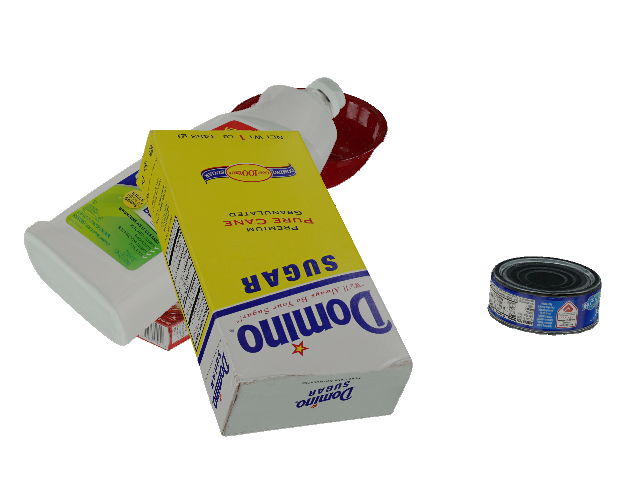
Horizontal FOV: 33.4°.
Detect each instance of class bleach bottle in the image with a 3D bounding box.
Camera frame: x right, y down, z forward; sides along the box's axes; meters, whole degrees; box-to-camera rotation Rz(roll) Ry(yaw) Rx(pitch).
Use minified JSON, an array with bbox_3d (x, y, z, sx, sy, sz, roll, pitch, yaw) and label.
[{"bbox_3d":[-0.081,-0.041,0.761,0.103,0.250,0.068,37,-27,20],"label":"bleach bottle"}]

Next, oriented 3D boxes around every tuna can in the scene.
[{"bbox_3d":[0.175,0.041,0.832,0.086,0.034,0.086,1,19,-1],"label":"tuna can"}]

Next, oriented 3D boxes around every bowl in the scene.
[{"bbox_3d":[-0.015,-0.095,1.079,0.162,0.055,0.162,1,34,-1],"label":"bowl"}]

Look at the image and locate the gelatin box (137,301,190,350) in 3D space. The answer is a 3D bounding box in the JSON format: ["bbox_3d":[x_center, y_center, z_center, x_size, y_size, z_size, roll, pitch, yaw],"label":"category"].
[{"bbox_3d":[-0.154,0.066,1.027,0.089,0.030,0.073,20,29,30],"label":"gelatin box"}]

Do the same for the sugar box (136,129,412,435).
[{"bbox_3d":[-0.028,0.013,0.550,0.093,0.048,0.176,-4,44,-25],"label":"sugar box"}]
